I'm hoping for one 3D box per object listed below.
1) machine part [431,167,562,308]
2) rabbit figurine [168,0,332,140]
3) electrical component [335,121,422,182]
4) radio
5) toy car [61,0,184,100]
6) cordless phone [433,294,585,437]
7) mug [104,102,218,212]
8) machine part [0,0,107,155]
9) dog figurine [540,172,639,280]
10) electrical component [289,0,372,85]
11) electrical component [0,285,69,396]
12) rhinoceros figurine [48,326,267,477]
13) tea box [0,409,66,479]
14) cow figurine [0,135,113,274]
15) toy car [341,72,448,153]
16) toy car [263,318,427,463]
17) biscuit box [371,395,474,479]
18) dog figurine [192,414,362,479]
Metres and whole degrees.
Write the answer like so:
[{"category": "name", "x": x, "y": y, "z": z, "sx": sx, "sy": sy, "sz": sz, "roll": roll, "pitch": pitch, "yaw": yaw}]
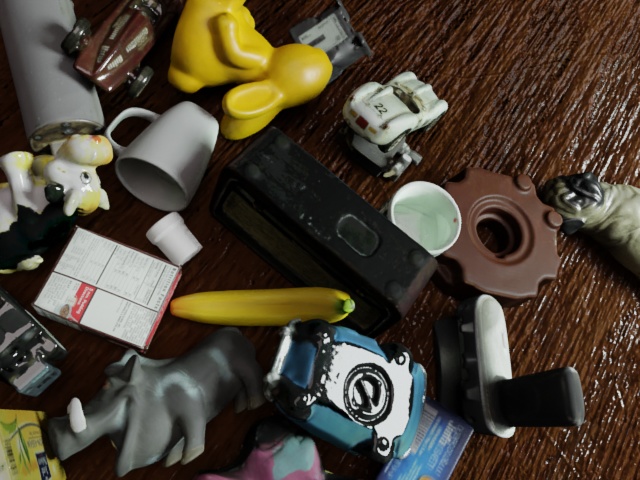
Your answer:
[{"category": "machine part", "x": 0.208, "y": -0.004, "z": 0.652, "sx": 0.179, "sy": 0.056, "sz": 0.179, "roll": 4, "pitch": 70, "yaw": -13}, {"category": "rabbit figurine", "x": -0.074, "y": -0.199, "z": 0.605, "sx": 0.173, "sy": 0.122, "sz": 0.162, "roll": 18, "pitch": 74, "yaw": -7}, {"category": "electrical component", "x": 0.071, "y": -0.114, "z": 0.658, "sx": 0.102, "sy": 0.045, "sz": 0.078, "roll": 42, "pitch": 67, "yaw": 2}, {"category": "radio", "x": -0.001, "y": -0.002, "z": 0.551, "sx": 0.229, "sy": 0.131, "sz": 0.073, "roll": 39, "pitch": 65, "yaw": 0}, {"category": "toy car", "x": -0.201, "y": -0.234, "z": 0.586, "sx": 0.089, "sy": 0.053, "sz": 0.202, "roll": 39, "pitch": 42, "yaw": -25}, {"category": "cordless phone", "x": 0.188, "y": 0.119, "z": 0.533, "sx": 0.089, "sy": 0.184, "sz": 0.146, "roll": 5, "pitch": 70, "yaw": -9}, {"category": "mug", "x": -0.164, "y": -0.100, "z": 0.572, "sx": 0.109, "sy": 0.081, "sz": 0.107, "roll": 31, "pitch": 55, "yaw": -8}, {"category": "machine part", "x": -0.281, "y": -0.176, "z": 0.565, "sx": 0.079, "sy": 0.079, "sz": 0.243, "roll": -15, "pitch": 75, "yaw": -20}, {"category": "dog figurine", "x": 0.384, "y": -0.002, "z": 0.688, "sx": 0.191, "sy": 0.121, "sz": 0.172, "roll": -3, "pitch": 68, "yaw": -2}, {"category": "electrical component", "x": -0.004, "y": -0.234, "z": 0.673, "sx": 0.119, "sy": 0.047, "sz": 0.075, "roll": -34, "pitch": 78, "yaw": 13}, {"category": "electrical component", "x": -0.279, "y": 0.074, "z": 0.457, "sx": 0.134, "sy": 0.115, "sz": 0.058, "roll": 43, "pitch": 68, "yaw": 4}, {"category": "rhinoceros figurine", "x": -0.139, "y": 0.143, "z": 0.483, "sx": 0.190, "sy": 0.073, "sz": 0.112, "roll": -24, "pitch": 84, "yaw": -29}, {"category": "tea box", "x": -0.259, "y": 0.174, "z": 0.397, "sx": 0.098, "sy": 0.169, "sz": 0.068, "roll": -18, "pitch": 77, "yaw": -22}, {"category": "cow figurine", "x": -0.254, "y": -0.030, "z": 0.490, "sx": 0.167, "sy": 0.068, "sz": 0.098, "roll": -21, "pitch": 90, "yaw": 18}, {"category": "toy car", "x": 0.095, "y": -0.159, "z": 0.643, "sx": 0.073, "sy": 0.056, "sz": 0.202, "roll": 44, "pitch": 39, "yaw": 9}, {"category": "toy car", "x": 0.014, "y": 0.143, "z": 0.514, "sx": 0.161, "sy": 0.103, "sz": 0.109, "roll": 25, "pitch": 63, "yaw": -18}, {"category": "biscuit box", "x": 0.072, "y": 0.251, "z": 0.513, "sx": 0.059, "sy": 0.062, "sz": 0.202, "roll": 31, "pitch": 65, "yaw": 16}, {"category": "dog figurine", "x": -0.067, "y": 0.260, "z": 0.457, "sx": 0.219, "sy": 0.108, "sz": 0.191, "roll": -10, "pitch": 73, "yaw": -21}]
